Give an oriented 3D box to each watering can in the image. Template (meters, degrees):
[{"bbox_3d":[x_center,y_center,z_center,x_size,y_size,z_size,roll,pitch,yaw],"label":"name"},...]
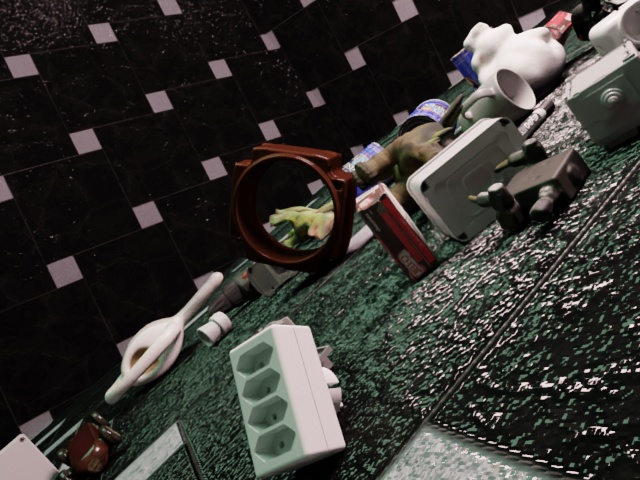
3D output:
[{"bbox_3d":[-0.346,0.216,1.163,0.352,0.103,0.222,-50,9,-18],"label":"watering can"}]

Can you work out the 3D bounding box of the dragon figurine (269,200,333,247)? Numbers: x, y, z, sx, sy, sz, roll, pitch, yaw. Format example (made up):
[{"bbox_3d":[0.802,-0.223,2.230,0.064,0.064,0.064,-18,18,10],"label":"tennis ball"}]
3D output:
[{"bbox_3d":[0.004,-0.070,1.395,0.242,0.121,0.416,-19,14,14],"label":"dragon figurine"}]

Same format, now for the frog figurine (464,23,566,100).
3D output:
[{"bbox_3d":[0.325,-0.310,0.870,0.136,0.159,0.124,-37,7,19],"label":"frog figurine"}]
